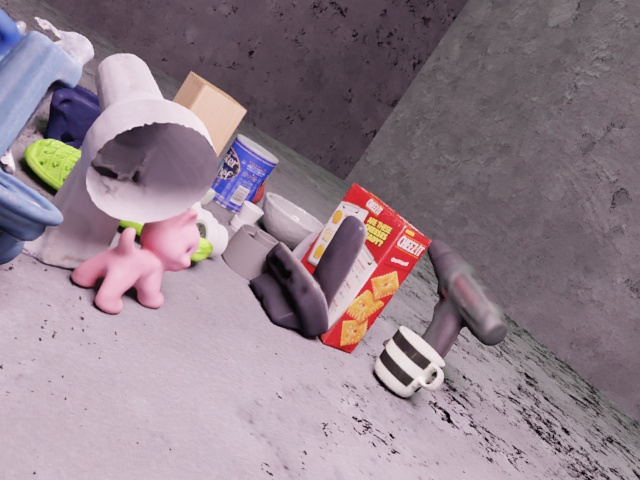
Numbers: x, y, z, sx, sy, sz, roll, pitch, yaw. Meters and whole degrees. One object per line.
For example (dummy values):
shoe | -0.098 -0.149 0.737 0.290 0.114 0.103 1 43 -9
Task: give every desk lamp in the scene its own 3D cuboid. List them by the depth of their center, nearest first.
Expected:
desk lamp | -0.216 -0.073 0.577 0.118 0.213 0.202 23 16 -49

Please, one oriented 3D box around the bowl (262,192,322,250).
bowl | -0.064 -0.028 1.229 0.167 0.074 0.167 34 10 -7

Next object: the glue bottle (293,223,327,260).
glue bottle | 0.010 0.004 1.047 0.078 0.173 0.037 37 11 15

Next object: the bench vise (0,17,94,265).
bench vise | -0.235 -0.050 0.396 0.122 0.219 0.207 31 11 -18

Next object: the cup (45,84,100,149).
cup | -0.385 -0.185 0.879 0.091 0.095 0.118 35 10 3

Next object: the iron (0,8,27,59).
iron | -0.527 -0.309 0.866 0.118 0.141 0.259 42 13 35

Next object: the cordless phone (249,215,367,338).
cordless phone | -0.007 0.032 0.835 0.094 0.185 0.147 25 14 -42

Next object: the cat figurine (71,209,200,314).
cat figurine | -0.176 0.009 0.600 0.067 0.117 0.128 37 11 15

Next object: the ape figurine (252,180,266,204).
ape figurine | -0.161 -0.141 1.391 0.076 0.092 0.078 35 10 2

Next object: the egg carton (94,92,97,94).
egg carton | -0.409 -0.249 1.160 0.108 0.069 0.150 27 13 -37

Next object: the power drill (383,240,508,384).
power drill | 0.209 0.131 0.999 0.076 0.208 0.228 26 13 -39
